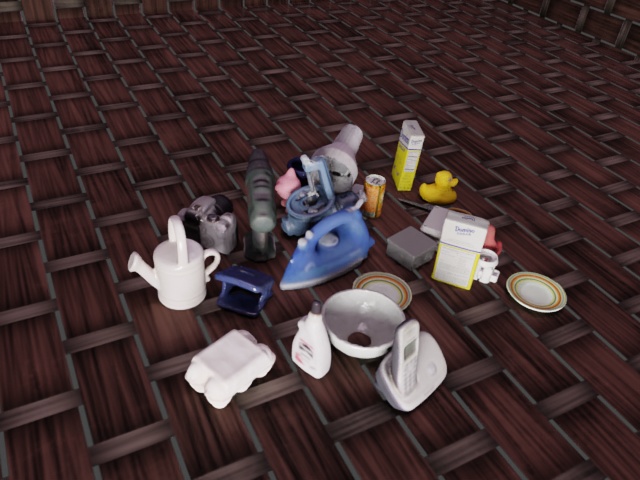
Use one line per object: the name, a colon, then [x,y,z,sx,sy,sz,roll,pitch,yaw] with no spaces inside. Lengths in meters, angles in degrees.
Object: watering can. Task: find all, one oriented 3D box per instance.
watering can: [-0.291,0.042,1.153,0.173,0.194,0.100,-28,48,-35]

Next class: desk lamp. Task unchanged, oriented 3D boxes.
desk lamp: [0.052,-0.174,1.459,0.117,0.214,0.203,17,39,14]

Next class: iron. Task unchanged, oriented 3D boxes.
iron: [0.012,0.005,1.283,0.118,0.141,0.259,34,46,31]

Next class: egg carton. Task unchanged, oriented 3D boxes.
egg carton: [-0.161,0.228,1.032,0.107,0.069,0.151,30,44,28]

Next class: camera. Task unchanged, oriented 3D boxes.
camera: [-0.250,-0.056,1.359,0.143,0.101,0.137,18,39,15]

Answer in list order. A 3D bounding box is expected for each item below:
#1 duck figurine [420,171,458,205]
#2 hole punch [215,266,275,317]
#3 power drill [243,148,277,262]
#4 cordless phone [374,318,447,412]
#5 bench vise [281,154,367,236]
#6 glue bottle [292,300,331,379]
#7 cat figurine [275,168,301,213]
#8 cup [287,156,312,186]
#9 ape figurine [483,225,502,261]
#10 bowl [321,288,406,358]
duck figurine: [0.328,-0.150,1.568,0.104,0.086,0.077,5,38,-1]
hole punch: [-0.157,0.090,1.192,0.108,0.091,0.101,16,39,13]
power drill: [-0.137,-0.068,1.301,0.076,0.208,0.229,-2,38,-10]
cordless phone: [0.171,0.199,1.017,0.093,0.185,0.148,31,45,30]
bench vise: [0.008,-0.118,1.376,0.208,0.220,0.121,-21,45,-30]
glue bottle: [-0.013,0.172,1.038,0.078,0.173,0.037,28,43,27]
cat figurine: [-0.060,-0.129,1.465,0.128,0.118,0.067,-9,40,-18]
cup: [-0.036,-0.169,1.537,0.091,0.095,0.118,28,43,27]
ape figurine: [0.399,0.002,1.376,0.077,0.092,0.076,27,43,25]
bowl: [0.082,0.176,1.126,0.167,0.075,0.167,4,38,-3]
